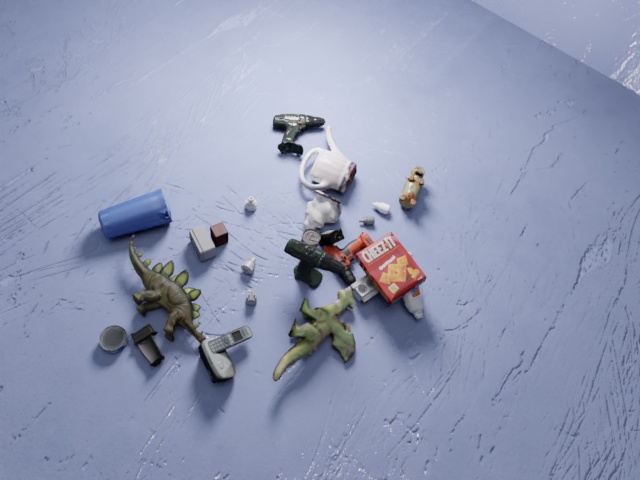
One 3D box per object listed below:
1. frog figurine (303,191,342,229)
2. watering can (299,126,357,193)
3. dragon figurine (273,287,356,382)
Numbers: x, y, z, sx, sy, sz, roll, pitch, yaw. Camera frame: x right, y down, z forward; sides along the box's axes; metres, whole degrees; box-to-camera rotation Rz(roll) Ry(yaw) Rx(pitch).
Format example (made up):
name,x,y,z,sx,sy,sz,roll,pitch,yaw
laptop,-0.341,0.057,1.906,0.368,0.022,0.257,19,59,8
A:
name,x,y,z,sx,sy,sz,roll,pitch,yaw
frog figurine,0.006,-0.102,2.027,0.137,0.123,0.159,26,95,-3
watering can,0.052,-0.328,2.148,0.225,0.102,0.355,24,60,5
dragon figurine,0.013,0.331,1.760,0.242,0.120,0.419,24,60,-3
